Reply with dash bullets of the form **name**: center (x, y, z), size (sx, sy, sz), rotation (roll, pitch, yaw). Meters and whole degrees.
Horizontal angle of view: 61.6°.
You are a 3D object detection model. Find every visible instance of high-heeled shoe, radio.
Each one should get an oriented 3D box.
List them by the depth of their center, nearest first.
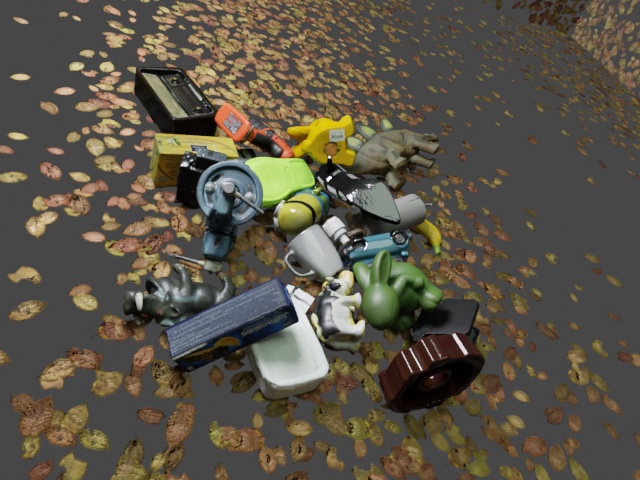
- **high-heeled shoe**: center (0.083, -0.094, 1.207), size (0.086, 0.145, 0.249), rotation (-38, 70, -12)
- **radio**: center (-0.352, -0.335, 1.316), size (0.131, 0.073, 0.230), rotation (-15, 55, -36)

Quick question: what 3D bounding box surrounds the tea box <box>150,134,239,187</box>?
- **tea box**: center (-0.273, -0.169, 1.160), size (0.169, 0.098, 0.068), rotation (0, 47, -28)

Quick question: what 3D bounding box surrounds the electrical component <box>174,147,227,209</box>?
- **electrical component**: center (-0.233, -0.124, 1.103), size (0.115, 0.134, 0.058), rotation (11, 43, -12)

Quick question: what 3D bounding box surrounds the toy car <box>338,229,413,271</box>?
- **toy car**: center (0.123, 0.042, 1.126), size (0.162, 0.109, 0.103), rotation (-11, 75, -23)

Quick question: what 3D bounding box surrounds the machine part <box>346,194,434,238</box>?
- **machine part**: center (0.155, -0.047, 1.226), size (0.243, 0.079, 0.079), rotation (-22, 57, -25)

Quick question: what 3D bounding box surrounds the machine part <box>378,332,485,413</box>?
- **machine part**: center (0.188, 0.224, 0.910), size (0.179, 0.179, 0.056), rotation (0, 44, -26)

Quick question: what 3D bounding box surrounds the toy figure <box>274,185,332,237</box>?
- **toy figure**: center (-0.030, -0.067, 1.166), size (0.180, 0.089, 0.082), rotation (-30, 105, -53)

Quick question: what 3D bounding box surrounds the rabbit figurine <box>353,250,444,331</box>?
- **rabbit figurine**: center (0.135, 0.097, 0.998), size (0.170, 0.121, 0.159), rotation (-24, 85, -57)

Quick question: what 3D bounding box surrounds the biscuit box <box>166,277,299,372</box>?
- **biscuit box**: center (-0.138, 0.135, 0.855), size (0.203, 0.059, 0.063), rotation (-25, 52, -1)

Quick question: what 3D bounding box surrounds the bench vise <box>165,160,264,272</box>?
- **bench vise**: center (-0.175, -0.051, 0.967), size (0.129, 0.240, 0.223), rotation (27, 81, -8)

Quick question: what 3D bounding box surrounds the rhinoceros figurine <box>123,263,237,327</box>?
- **rhinoceros figurine**: center (-0.234, 0.105, 0.913), size (0.190, 0.073, 0.112), rotation (7, 54, -22)

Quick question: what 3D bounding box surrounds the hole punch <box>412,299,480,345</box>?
- **hole punch**: center (0.254, 0.180, 1.062), size (0.116, 0.092, 0.142), rotation (1, 36, 31)

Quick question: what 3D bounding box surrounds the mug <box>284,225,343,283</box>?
- **mug**: center (-0.011, 0.039, 1.081), size (0.109, 0.080, 0.107), rotation (-34, 76, -33)

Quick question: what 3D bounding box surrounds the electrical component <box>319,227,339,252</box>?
- **electrical component**: center (-0.002, -0.004, 1.170), size (0.094, 0.021, 0.063), rotation (14, 41, -10)

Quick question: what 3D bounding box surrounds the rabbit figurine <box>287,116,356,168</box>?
- **rabbit figurine**: center (0.006, -0.246, 1.327), size (0.162, 0.121, 0.173), rotation (-13, 31, 2)

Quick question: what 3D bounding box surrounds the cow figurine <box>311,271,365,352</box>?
- **cow figurine**: center (0.028, 0.126, 1.017), size (0.098, 0.068, 0.167), rotation (6, 43, -11)

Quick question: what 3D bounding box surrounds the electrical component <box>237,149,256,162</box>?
- **electrical component**: center (-0.188, -0.185, 1.257), size (0.075, 0.047, 0.119), rotation (-5, 50, -31)

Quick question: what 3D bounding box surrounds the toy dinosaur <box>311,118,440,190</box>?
- **toy dinosaur**: center (0.158, -0.224, 1.428), size (0.471, 0.105, 0.199), rotation (-26, 53, -36)
